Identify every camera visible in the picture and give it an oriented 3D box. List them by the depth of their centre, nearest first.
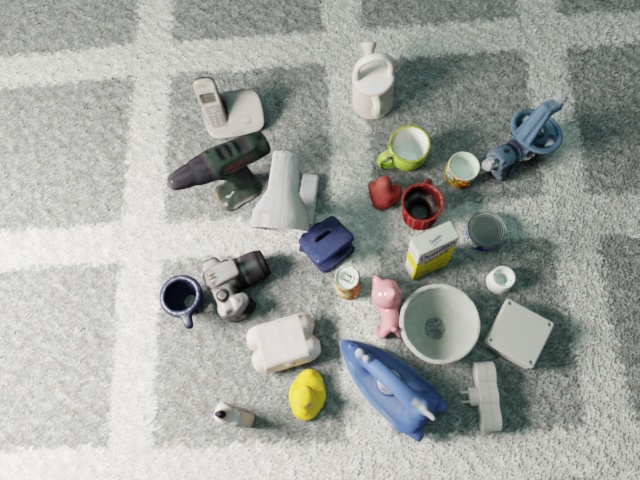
[{"bbox_3d":[-0.175,0.087,1.251,0.137,0.101,0.143,-25,72,-4],"label":"camera"}]

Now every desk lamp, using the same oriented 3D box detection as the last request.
[{"bbox_3d":[-0.072,-0.090,1.241,0.118,0.213,0.203,5,73,5],"label":"desk lamp"}]

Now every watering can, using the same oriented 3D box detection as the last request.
[{"bbox_3d":[0.121,-0.378,1.330,0.101,0.194,0.172,-28,73,-5],"label":"watering can"}]

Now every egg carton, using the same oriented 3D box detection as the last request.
[{"bbox_3d":[-0.077,0.221,1.218,0.150,0.069,0.107,-17,72,-2],"label":"egg carton"}]

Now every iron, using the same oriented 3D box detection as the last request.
[{"bbox_3d":[0.133,0.281,1.148,0.258,0.141,0.119,40,79,14],"label":"iron"}]

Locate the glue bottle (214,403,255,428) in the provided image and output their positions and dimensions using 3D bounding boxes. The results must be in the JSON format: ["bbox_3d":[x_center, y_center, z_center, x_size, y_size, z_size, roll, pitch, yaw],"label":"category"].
[{"bbox_3d":[-0.180,0.346,1.131,0.078,0.173,0.037,16,74,9],"label":"glue bottle"}]

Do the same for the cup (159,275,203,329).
[{"bbox_3d":[-0.286,0.142,1.244,0.091,0.095,0.117,-20,72,-2],"label":"cup"}]

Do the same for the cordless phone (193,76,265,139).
[{"bbox_3d":[-0.213,-0.322,1.339,0.147,0.185,0.094,-13,72,0],"label":"cordless phone"}]

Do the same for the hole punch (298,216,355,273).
[{"bbox_3d":[0.012,0.005,1.270,0.109,0.091,0.101,-37,74,-8],"label":"hole punch"}]

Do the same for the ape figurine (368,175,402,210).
[{"bbox_3d":[0.145,-0.115,1.299,0.077,0.092,0.076,27,76,12],"label":"ape figurine"}]

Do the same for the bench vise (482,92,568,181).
[{"bbox_3d":[0.456,-0.219,1.245,0.121,0.220,0.207,35,78,14],"label":"bench vise"}]

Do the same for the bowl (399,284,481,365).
[{"bbox_3d":[0.248,0.180,1.208,0.167,0.075,0.167,-1,72,3],"label":"bowl"}]

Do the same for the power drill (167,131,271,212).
[{"bbox_3d":[-0.209,-0.144,1.269,0.230,0.208,0.075,-33,73,-7],"label":"power drill"}]

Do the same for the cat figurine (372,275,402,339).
[{"bbox_3d":[0.144,0.138,1.205,0.067,0.118,0.128,-9,72,1],"label":"cat figurine"}]

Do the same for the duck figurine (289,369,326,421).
[{"bbox_3d":[-0.028,0.317,1.176,0.077,0.086,0.104,10,73,7],"label":"duck figurine"}]
